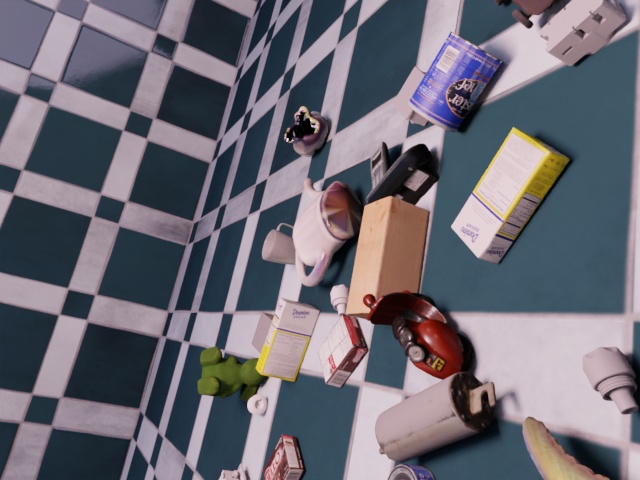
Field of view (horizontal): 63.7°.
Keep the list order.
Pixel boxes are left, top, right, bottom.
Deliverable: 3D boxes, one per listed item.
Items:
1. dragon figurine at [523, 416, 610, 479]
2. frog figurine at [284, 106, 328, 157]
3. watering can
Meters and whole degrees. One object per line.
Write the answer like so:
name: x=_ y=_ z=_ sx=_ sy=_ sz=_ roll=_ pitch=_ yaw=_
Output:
dragon figurine: x=0.321 y=0.260 z=0.359 sx=0.240 sy=0.121 sz=0.420 roll=-40 pitch=37 yaw=21
frog figurine: x=-0.031 y=-0.311 z=1.525 sx=0.159 sy=0.123 sz=0.138 roll=28 pitch=-111 yaw=-78
watering can: x=0.004 y=-0.062 z=1.223 sx=0.220 sy=0.103 sz=0.356 roll=-43 pitch=36 yaw=45
